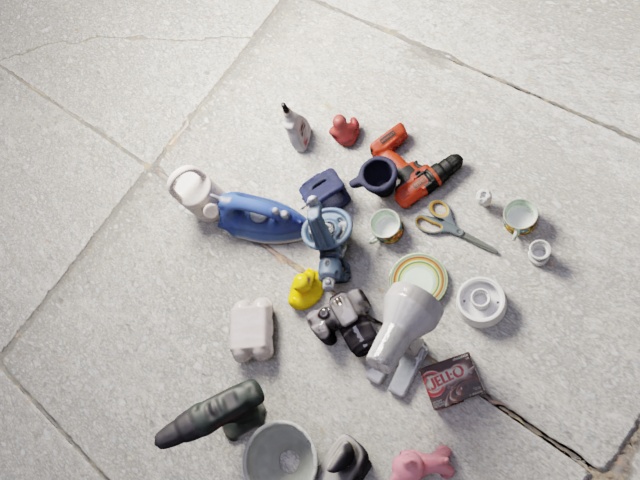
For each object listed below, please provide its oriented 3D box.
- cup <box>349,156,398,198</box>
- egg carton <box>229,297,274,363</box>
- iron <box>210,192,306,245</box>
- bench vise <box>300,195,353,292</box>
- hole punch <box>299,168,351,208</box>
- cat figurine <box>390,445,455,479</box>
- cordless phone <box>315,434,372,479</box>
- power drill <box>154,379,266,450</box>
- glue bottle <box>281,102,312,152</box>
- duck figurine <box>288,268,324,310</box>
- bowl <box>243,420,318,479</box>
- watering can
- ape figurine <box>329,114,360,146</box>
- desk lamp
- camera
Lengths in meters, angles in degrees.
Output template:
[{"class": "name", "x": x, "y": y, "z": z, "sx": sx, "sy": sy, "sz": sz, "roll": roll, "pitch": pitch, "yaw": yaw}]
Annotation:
[{"class": "cup", "x": 0.133, "y": -0.135, "z": 1.361, "sx": 0.117, "sy": 0.095, "sz": 0.091, "roll": -19, "pitch": 67, "yaw": 9}, {"class": "egg carton", "x": -0.157, "y": 0.210, "z": 1.336, "sx": 0.107, "sy": 0.069, "sz": 0.150, "roll": -9, "pitch": 69, "yaw": 13}, {"class": "iron", "x": -0.139, "y": -0.064, "z": 1.388, "sx": 0.257, "sy": 0.142, "sz": 0.119, "roll": 11, "pitch": 74, "yaw": 19}, {"class": "bench vise", "x": 0.023, "y": 0.000, "z": 1.276, "sx": 0.121, "sy": 0.220, "sz": 0.207, "roll": -23, "pitch": 66, "yaw": 7}, {"class": "hole punch", "x": 0.005, "y": -0.120, "z": 1.395, "sx": 0.108, "sy": 0.091, "sz": 0.101, "roll": -33, "pitch": 65, "yaw": 3}, {"class": "cat figurine", "x": 0.196, "y": 0.444, "z": 1.124, "sx": 0.127, "sy": 0.118, "sz": 0.067, "roll": -15, "pitch": 68, "yaw": 11}, {"class": "cordless phone", "x": 0.025, "y": 0.461, "z": 1.130, "sx": 0.094, "sy": 0.185, "sz": 0.148, "roll": 28, "pitch": 81, "yaw": 23}, {"class": "power drill", "x": -0.207, "y": 0.378, "z": 1.214, "sx": 0.229, "sy": 0.209, "sz": 0.075, "roll": -33, "pitch": 65, "yaw": 3}, {"class": "glue bottle", "x": -0.065, "y": -0.292, "z": 1.431, "sx": 0.037, "sy": 0.173, "sz": 0.078, "roll": 4, "pitch": 72, "yaw": 18}, {"class": "duck figurine", "x": -0.040, "y": 0.109, "z": 1.329, "sx": 0.077, "sy": 0.086, "sz": 0.104, "roll": 36, "pitch": 84, "yaw": 24}, {"class": "bowl", "x": -0.075, "y": 0.471, "z": 1.217, "sx": 0.167, "sy": 0.075, "sz": 0.167, "roll": -5, "pitch": 70, "yaw": 14}, {"class": "watering can", "x": -0.305, "y": -0.120, "z": 1.427, "sx": 0.172, "sy": 0.194, "sz": 0.101, "roll": 24, "pitch": 79, "yaw": 23}, {"class": "ape figurine", "x": 0.057, "y": -0.283, "z": 1.437, "sx": 0.077, "sy": 0.092, "sz": 0.076, "roll": -7, "pitch": 69, "yaw": 14}, {"class": "desk lamp", "x": 0.165, "y": 0.205, "z": 1.165, "sx": 0.117, "sy": 0.214, "sz": 0.203, "roll": 24, "pitch": 79, "yaw": 23}, {"class": "camera", "x": 0.058, "y": 0.193, "z": 1.262, "sx": 0.143, "sy": 0.101, "sz": 0.136, "roll": -31, "pitch": 66, "yaw": 4}]
